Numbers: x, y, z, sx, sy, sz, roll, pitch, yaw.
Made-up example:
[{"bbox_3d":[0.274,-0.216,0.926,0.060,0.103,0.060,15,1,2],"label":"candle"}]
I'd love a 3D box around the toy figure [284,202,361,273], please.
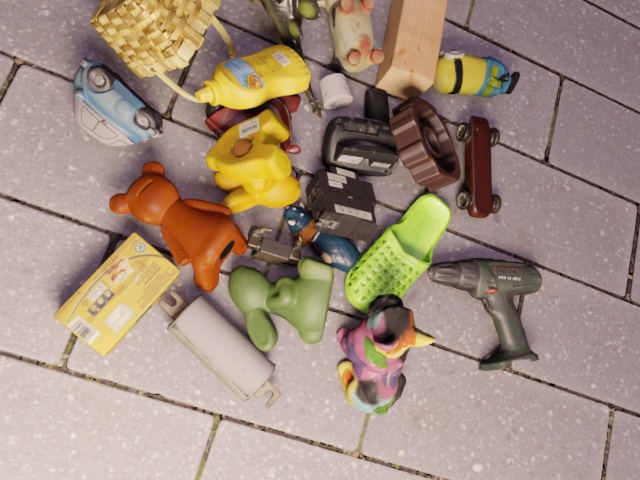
[{"bbox_3d":[-0.002,-0.003,0.938,0.154,0.064,0.057,36,109,-2],"label":"toy figure"}]

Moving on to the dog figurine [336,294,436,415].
[{"bbox_3d":[0.103,0.185,0.848,0.108,0.219,0.191,-2,79,-13],"label":"dog figurine"}]

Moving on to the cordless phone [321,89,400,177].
[{"bbox_3d":[0.077,-0.215,1.004,0.147,0.088,0.184,6,67,-16],"label":"cordless phone"}]

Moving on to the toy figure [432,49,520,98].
[{"bbox_3d":[0.310,-0.328,1.084,0.180,0.082,0.089,11,74,-16],"label":"toy figure"}]

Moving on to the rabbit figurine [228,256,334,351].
[{"bbox_3d":[-0.070,0.101,0.887,0.170,0.121,0.159,11,83,4],"label":"rabbit figurine"}]

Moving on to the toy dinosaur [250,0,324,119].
[{"bbox_3d":[-0.066,-0.451,0.938,0.105,0.199,0.470,-21,117,-9],"label":"toy dinosaur"}]

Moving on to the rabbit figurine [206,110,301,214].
[{"bbox_3d":[-0.098,-0.101,0.889,0.162,0.173,0.122,-28,57,12],"label":"rabbit figurine"}]

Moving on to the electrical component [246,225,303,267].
[{"bbox_3d":[-0.075,0.011,0.903,0.102,0.078,0.045,17,74,-13],"label":"electrical component"}]

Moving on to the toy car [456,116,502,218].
[{"bbox_3d":[0.310,-0.142,1.060,0.089,0.053,0.202,2,82,-21],"label":"toy car"}]

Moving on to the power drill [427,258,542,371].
[{"bbox_3d":[0.315,0.134,0.999,0.232,0.086,0.207,-5,73,-20],"label":"power drill"}]

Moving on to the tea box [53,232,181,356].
[{"bbox_3d":[-0.307,0.083,0.826,0.098,0.068,0.169,43,70,-5],"label":"tea box"}]

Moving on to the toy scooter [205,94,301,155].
[{"bbox_3d":[-0.102,-0.200,0.942,0.184,0.075,0.135,-23,87,-24],"label":"toy scooter"}]

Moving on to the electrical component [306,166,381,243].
[{"bbox_3d":[0.039,-0.067,0.940,0.115,0.058,0.134,15,45,-24],"label":"electrical component"}]

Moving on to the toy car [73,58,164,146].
[{"bbox_3d":[-0.337,-0.206,0.868,0.103,0.109,0.161,-44,106,4],"label":"toy car"}]

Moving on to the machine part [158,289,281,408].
[{"bbox_3d":[-0.155,0.169,0.849,0.243,0.079,0.079,44,71,-3],"label":"machine part"}]

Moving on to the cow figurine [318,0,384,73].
[{"bbox_3d":[0.052,-0.415,1.016,0.085,0.127,0.194,-15,98,-18],"label":"cow figurine"}]

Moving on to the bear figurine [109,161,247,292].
[{"bbox_3d":[-0.225,-0.025,0.862,0.196,0.131,0.120,30,68,11],"label":"bear figurine"}]

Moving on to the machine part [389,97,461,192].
[{"bbox_3d":[0.193,-0.175,0.988,0.179,0.056,0.179,32,46,-42],"label":"machine part"}]
